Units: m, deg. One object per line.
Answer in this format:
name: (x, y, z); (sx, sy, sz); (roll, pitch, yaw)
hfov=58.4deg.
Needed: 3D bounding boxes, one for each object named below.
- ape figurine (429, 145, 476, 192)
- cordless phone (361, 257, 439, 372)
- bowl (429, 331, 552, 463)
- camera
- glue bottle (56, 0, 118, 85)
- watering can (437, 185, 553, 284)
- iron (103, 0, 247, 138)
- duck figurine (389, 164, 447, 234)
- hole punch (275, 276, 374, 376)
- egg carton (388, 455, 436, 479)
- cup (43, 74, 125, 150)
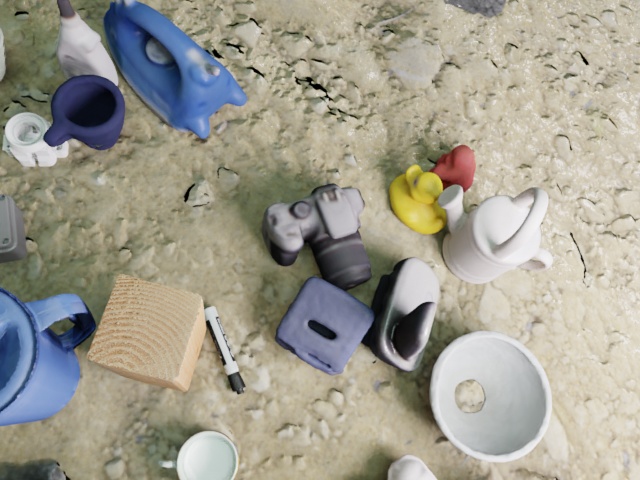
ape figurine: (0.206, -0.113, 0.863); (0.078, 0.092, 0.076); (-16, 76, -15)
cordless phone: (0.126, 0.086, 0.735); (0.094, 0.185, 0.148); (18, 70, -4)
bowl: (0.217, 0.210, 0.771); (0.167, 0.074, 0.167); (3, 72, -9)
camera: (0.007, 0.003, 0.785); (0.143, 0.100, 0.137); (-17, 76, -15)
glue bottle: (-0.323, -0.264, 0.771); (0.078, 0.173, 0.037); (22, 70, -2)
watering can: (0.241, -0.012, 0.783); (0.173, 0.194, 0.101); (10, 71, -7)
iron: (-0.225, -0.272, 0.808); (0.258, 0.141, 0.119); (41, 70, 4)
duck figurine: (0.153, -0.064, 0.841); (0.078, 0.086, 0.104); (-30, 80, -18)
hole punch: (0.006, 0.116, 0.753); (0.108, 0.091, 0.101); (30, 70, 0)
egg carton: (0.122, 0.353, 0.710); (0.107, 0.069, 0.150); (-38, 82, -19)
cup: (-0.316, -0.154, 0.778); (0.091, 0.095, 0.118); (40, 70, 4)
